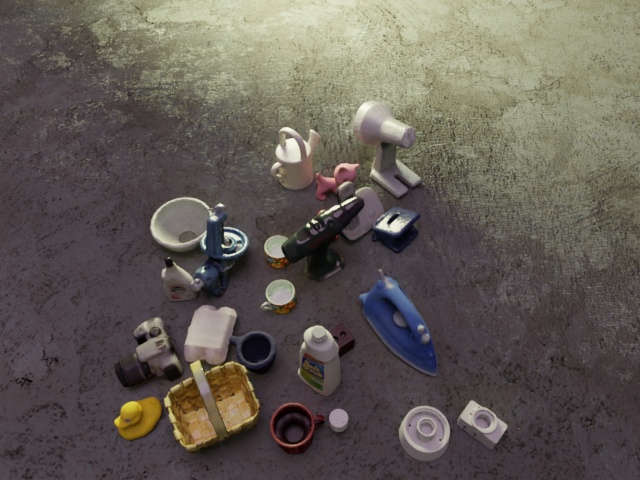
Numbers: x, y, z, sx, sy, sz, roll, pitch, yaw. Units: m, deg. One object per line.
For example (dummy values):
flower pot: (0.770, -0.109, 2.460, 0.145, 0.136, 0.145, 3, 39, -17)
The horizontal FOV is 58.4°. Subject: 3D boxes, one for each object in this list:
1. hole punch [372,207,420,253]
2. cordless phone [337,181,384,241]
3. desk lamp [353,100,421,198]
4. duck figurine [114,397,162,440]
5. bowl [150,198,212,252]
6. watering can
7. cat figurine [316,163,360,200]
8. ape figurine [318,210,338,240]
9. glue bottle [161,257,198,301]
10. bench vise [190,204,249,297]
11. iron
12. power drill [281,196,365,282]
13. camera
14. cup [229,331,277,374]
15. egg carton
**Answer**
hole punch: (0.199, -0.038, 1.518, 0.101, 0.091, 0.109, 35, 63, 24)
cordless phone: (0.099, -0.099, 1.507, 0.094, 0.185, 0.148, 38, 65, 25)
desk lamp: (0.193, -0.262, 1.601, 0.118, 0.214, 0.202, -37, 61, -21)
duck figurine: (-0.401, 0.380, 1.252, 0.105, 0.086, 0.077, -38, 62, -22)
bowl: (-0.365, -0.029, 1.544, 0.167, 0.075, 0.167, -1, 55, 2)
watering can: (-0.070, -0.244, 1.611, 0.100, 0.194, 0.173, 18, 58, 15)
cat figurine: (0.048, -0.173, 1.603, 0.128, 0.118, 0.067, -4, 55, 0)
ape figurine: (0.012, -0.044, 1.529, 0.076, 0.092, 0.078, 5, 55, 6)
glue bottle: (-0.352, 0.093, 1.398, 0.078, 0.173, 0.037, -9, 55, -3)
bench vise: (-0.246, 0.028, 1.411, 0.121, 0.220, 0.207, 5, 55, 6)
iron: (0.199, 0.187, 1.329, 0.119, 0.141, 0.257, -28, 58, -16)
power drill: (0.013, 0.005, 1.424, 0.230, 0.208, 0.075, -31, 59, -18)
camera: (-0.406, 0.266, 1.323, 0.137, 0.101, 0.143, -25, 58, -14)
cup: (-0.153, 0.265, 1.318, 0.117, 0.095, 0.092, 20, 58, 16)
egg carton: (-0.261, 0.226, 1.364, 0.107, 0.069, 0.150, 5, 55, 6)
